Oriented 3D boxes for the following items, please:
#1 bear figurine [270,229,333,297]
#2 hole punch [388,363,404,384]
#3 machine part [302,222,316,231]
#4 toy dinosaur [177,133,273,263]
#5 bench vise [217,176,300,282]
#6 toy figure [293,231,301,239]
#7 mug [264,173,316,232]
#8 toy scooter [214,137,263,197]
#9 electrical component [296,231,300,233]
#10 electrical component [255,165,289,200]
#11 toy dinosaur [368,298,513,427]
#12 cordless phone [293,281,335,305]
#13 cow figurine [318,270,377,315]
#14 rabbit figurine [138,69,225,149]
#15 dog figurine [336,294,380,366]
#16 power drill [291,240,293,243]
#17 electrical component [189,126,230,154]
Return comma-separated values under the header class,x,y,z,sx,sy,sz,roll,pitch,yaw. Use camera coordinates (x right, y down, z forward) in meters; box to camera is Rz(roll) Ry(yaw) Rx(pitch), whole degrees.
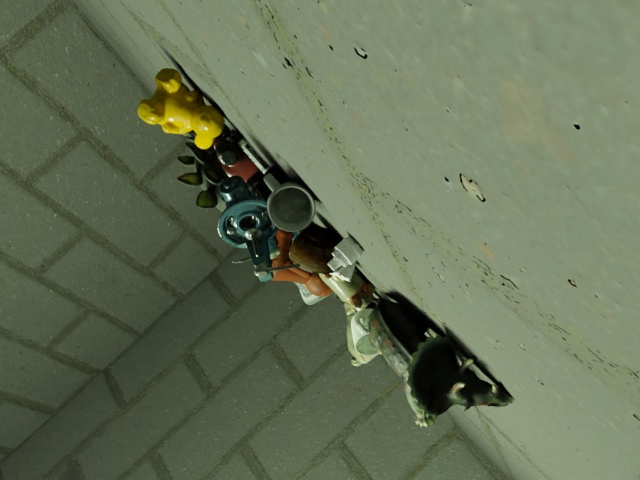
class,x,y,z,sx,sy,sz,roll,pitch,yaw
bear figurine,-0.037,0.063,1.333,0.196,0.132,0.120,15,165,-16
hole punch,0.219,0.255,1.166,0.142,0.092,0.115,49,143,45
machine part,-0.003,-0.004,1.219,0.084,0.039,0.139,54,175,-16
toy dinosaur,-0.224,-0.122,1.287,0.472,0.105,0.198,47,-153,17
bench vise,-0.125,-0.001,1.044,0.241,0.129,0.223,-112,9,-46
toy figure,-0.052,-0.019,1.412,0.154,0.058,0.064,45,-160,5
mug,-0.063,-0.073,0.964,0.109,0.081,0.107,44,-176,-13
toy scooter,-0.176,-0.168,1.192,0.183,0.075,0.135,48,-175,-38
electrical component,-0.051,-0.035,1.325,0.078,0.045,0.102,43,173,29
electrical component,-0.076,-0.086,1.089,0.115,0.058,0.134,50,175,-4
toy dinosaur,0.155,0.186,0.973,0.405,0.131,0.191,48,165,48
cordless phone,-0.029,0.071,1.431,0.184,0.146,0.089,47,-143,-10
cow figurine,0.073,0.117,1.256,0.195,0.085,0.127,46,169,-11
rabbit figurine,-0.270,-0.255,1.134,0.173,0.122,0.162,24,167,25
dog figurine,0.092,0.222,1.450,0.190,0.172,0.121,40,164,-2
power drill,-0.064,0.043,1.540,0.207,0.086,0.232,28,172,-9
electrical component,-0.272,-0.265,1.245,0.119,0.075,0.047,42,173,16
